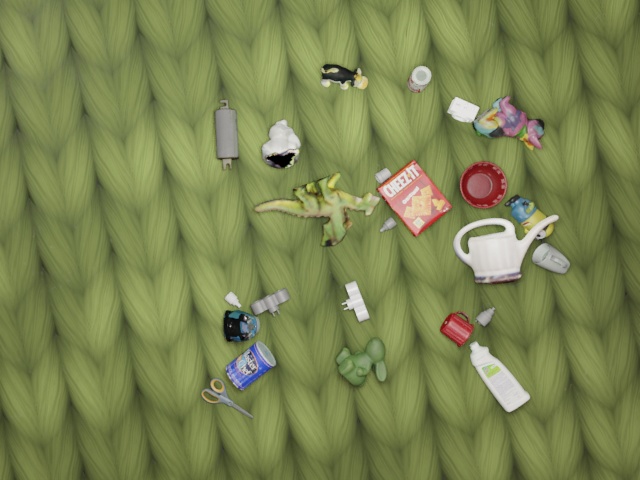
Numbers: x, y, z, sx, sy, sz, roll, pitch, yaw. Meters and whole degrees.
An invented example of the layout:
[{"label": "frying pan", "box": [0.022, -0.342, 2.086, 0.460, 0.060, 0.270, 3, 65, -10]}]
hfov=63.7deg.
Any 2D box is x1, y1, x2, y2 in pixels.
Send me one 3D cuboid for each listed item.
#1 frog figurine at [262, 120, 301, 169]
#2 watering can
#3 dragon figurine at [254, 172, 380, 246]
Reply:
[{"label": "frog figurine", "box": [-0.138, -0.331, 1.785, 0.137, 0.120, 0.163, -21, 55, 10]}, {"label": "watering can", "box": [0.629, 0.033, 1.733, 0.346, 0.104, 0.224, -9, 91, 22]}, {"label": "dragon figurine", "box": [0.005, -0.089, 1.771, 0.410, 0.123, 0.241, -23, 98, 2]}]
